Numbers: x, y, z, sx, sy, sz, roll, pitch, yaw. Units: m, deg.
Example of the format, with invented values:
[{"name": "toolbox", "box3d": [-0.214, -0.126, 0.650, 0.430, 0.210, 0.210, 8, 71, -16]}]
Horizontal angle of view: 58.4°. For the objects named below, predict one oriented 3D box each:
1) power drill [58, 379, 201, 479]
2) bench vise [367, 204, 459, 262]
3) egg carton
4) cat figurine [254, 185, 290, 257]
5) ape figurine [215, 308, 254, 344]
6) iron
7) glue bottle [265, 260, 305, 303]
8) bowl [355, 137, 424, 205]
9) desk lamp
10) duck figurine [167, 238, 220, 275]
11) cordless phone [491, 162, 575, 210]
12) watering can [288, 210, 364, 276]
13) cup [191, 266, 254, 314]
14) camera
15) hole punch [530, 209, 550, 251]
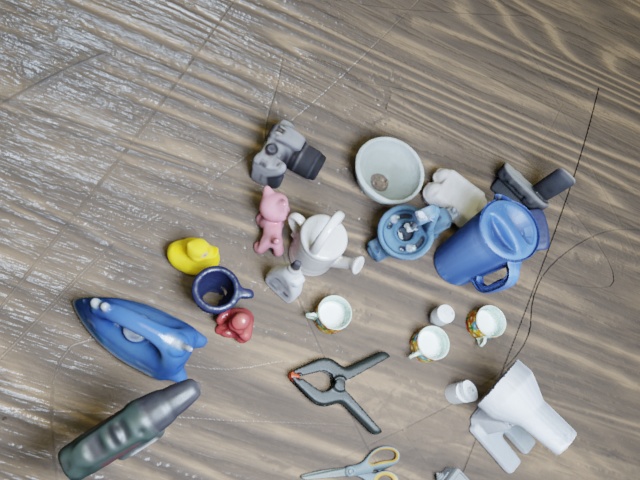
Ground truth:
[{"name": "power drill", "box3d": [-0.306, 0.308, 0.947, 0.230, 0.208, 0.075, -30, 81, -23]}, {"name": "bench vise", "box3d": [0.212, -0.044, 1.219, 0.121, 0.219, 0.208, 47, 65, 4]}, {"name": "egg carton", "box3d": [0.317, -0.096, 1.351, 0.150, 0.069, 0.107, 36, 65, -1]}, {"name": "cat figurine", "box3d": [-0.095, -0.042, 1.185, 0.067, 0.117, 0.128, 3, 70, -15]}, {"name": "ape figurine", "box3d": [-0.158, 0.161, 1.107, 0.076, 0.092, 0.078, -31, 81, -23]}, {"name": "iron", "box3d": [-0.335, 0.157, 1.030, 0.258, 0.141, 0.119, 28, 66, -5]}, {"name": "glue bottle", "box3d": [-0.060, 0.071, 1.124, 0.078, 0.173, 0.037, 45, 65, 3]}, {"name": "bowl", "box3d": [0.150, -0.149, 1.319, 0.168, 0.074, 0.167, 5, 69, -14]}, {"name": "desk lamp", "box3d": [0.388, 0.349, 1.130, 0.118, 0.213, 0.203, -39, 85, -24]}, {"name": "duck figurine", "box3d": [-0.249, 0.023, 1.134, 0.105, 0.086, 0.077, 11, 68, -12]}, {"name": "cordless phone", "box3d": [0.510, -0.146, 1.361, 0.147, 0.185, 0.094, 41, 65, 2]}, {"name": "watering can", "box3d": [0.012, 0.002, 1.158, 0.173, 0.194, 0.101, 20, 66, -8]}, {"name": "cup", "box3d": [-0.192, 0.107, 1.115, 0.118, 0.095, 0.091, 7, 69, -13]}, {"name": "camera", "box3d": [-0.062, -0.180, 1.254, 0.137, 0.100, 0.143, 29, 65, -4]}, {"name": "hole punch", "box3d": [0.476, -0.015, 1.355, 0.101, 0.091, 0.108, 2, 70, -15]}]
